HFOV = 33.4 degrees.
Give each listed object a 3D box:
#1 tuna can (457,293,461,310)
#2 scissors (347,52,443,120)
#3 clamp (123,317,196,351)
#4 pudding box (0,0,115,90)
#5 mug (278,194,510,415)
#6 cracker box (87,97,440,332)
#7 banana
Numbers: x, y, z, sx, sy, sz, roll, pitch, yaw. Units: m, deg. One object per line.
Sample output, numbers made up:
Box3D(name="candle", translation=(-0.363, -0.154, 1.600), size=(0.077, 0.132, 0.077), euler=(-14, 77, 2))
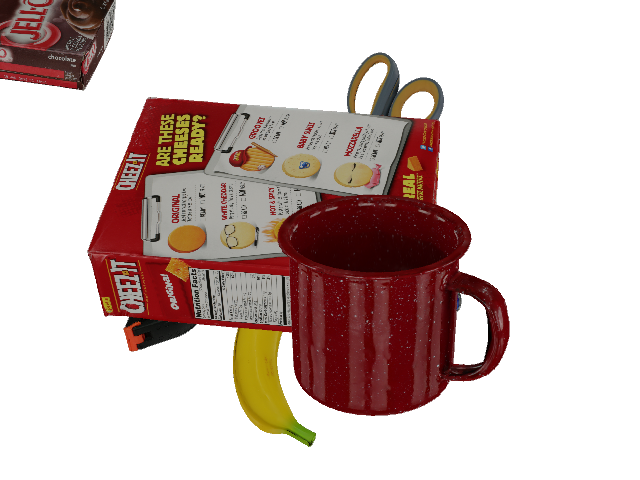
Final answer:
Box3D(name="tuna can", translation=(0.118, 0.057, 1.219), size=(0.033, 0.086, 0.086), euler=(-38, 18, -24))
Box3D(name="scissors", translation=(0.051, -0.067, 0.937), size=(0.096, 0.202, 0.016), euler=(7, -10, 20))
Box3D(name="clamp", translation=(-0.139, 0.068, 1.160), size=(0.120, 0.039, 0.171), euler=(-6, 25, 33))
Box3D(name="pudding box", translation=(-0.222, -0.168, 0.869), size=(0.090, 0.039, 0.113), euler=(8, 35, -1))
Box3D(name="mug", translation=(0.037, 0.035, 0.523), size=(0.117, 0.081, 0.093), euler=(13, 29, 26))
Box3D(name="cracker box", translation=(-0.029, -0.017, 0.725), size=(0.214, 0.072, 0.164), euler=(4, 44, 6))
Box3D(name="banana", translation=(-0.039, 0.087, 0.908), size=(0.069, 0.198, 0.037), euler=(9, -39, -10))
